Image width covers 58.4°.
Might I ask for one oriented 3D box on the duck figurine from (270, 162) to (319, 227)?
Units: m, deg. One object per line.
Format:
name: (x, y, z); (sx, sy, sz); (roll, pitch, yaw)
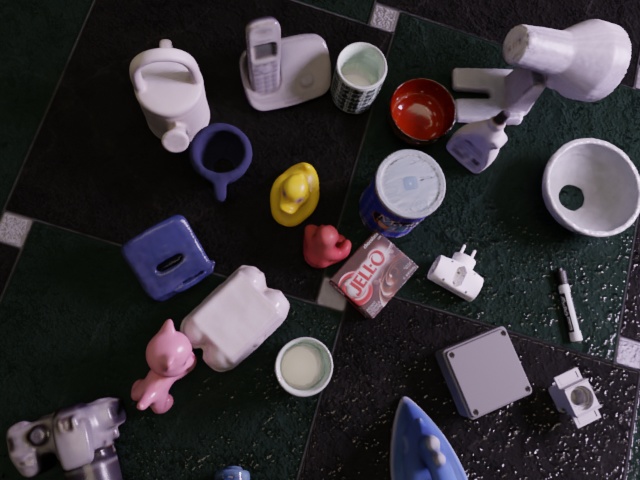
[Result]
duck figurine: (-0.037, -0.078, 0.889); (0.077, 0.086, 0.105); (24, 77, -1)

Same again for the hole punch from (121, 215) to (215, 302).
hole punch: (-0.220, 0.028, 0.843); (0.109, 0.091, 0.101); (-32, 83, -12)

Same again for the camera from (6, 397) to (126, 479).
camera: (-0.331, 0.294, 0.770); (0.143, 0.100, 0.137); (-16, 81, -10)

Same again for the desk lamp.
desk lamp: (0.339, -0.264, 0.906); (0.203, 0.213, 0.118); (-1, 78, -7)

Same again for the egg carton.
egg carton: (-0.124, 0.116, 0.847); (0.107, 0.069, 0.150); (44, 77, 4)

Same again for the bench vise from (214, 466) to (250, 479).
bench vise: (-0.107, 0.406, 0.713); (0.121, 0.219, 0.207); (-15, 80, -9)

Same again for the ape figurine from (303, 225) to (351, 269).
ape figurine: (0.008, 0.003, 0.874); (0.078, 0.092, 0.076); (44, 77, 4)

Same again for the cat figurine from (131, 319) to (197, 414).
cat figurine: (-0.219, 0.179, 0.798); (0.067, 0.117, 0.128); (27, 77, 0)

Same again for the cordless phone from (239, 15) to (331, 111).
cordless phone: (-0.051, -0.283, 0.878); (0.148, 0.185, 0.094); (-20, 81, -10)

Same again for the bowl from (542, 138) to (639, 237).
bowl: (0.437, -0.079, 0.950); (0.167, 0.074, 0.167); (1, 78, -6)

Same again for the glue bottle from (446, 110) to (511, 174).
glue bottle: (0.257, -0.162, 0.896); (0.078, 0.173, 0.037); (43, 77, 4)

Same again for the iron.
iron: (0.166, 0.351, 0.796); (0.119, 0.141, 0.258); (-14, 80, -9)

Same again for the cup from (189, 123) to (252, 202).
cup: (-0.149, -0.108, 0.877); (0.092, 0.095, 0.118); (-1, 78, -7)

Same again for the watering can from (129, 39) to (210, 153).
watering can: (-0.216, -0.215, 0.840); (0.101, 0.194, 0.173); (-30, 83, -11)
